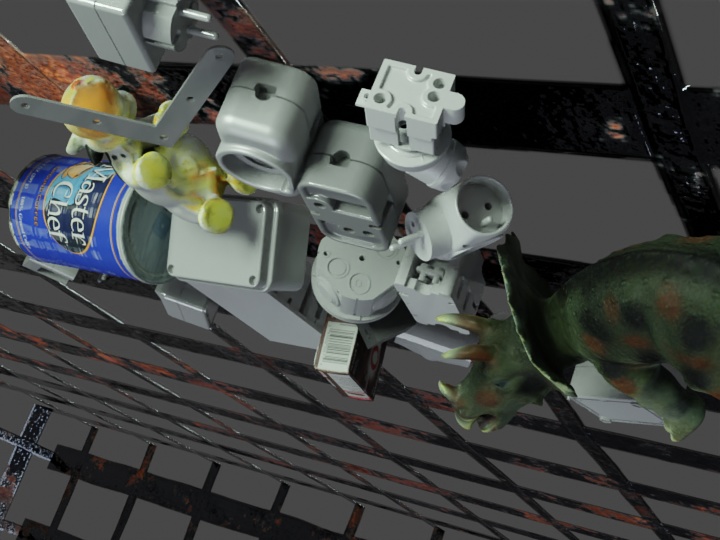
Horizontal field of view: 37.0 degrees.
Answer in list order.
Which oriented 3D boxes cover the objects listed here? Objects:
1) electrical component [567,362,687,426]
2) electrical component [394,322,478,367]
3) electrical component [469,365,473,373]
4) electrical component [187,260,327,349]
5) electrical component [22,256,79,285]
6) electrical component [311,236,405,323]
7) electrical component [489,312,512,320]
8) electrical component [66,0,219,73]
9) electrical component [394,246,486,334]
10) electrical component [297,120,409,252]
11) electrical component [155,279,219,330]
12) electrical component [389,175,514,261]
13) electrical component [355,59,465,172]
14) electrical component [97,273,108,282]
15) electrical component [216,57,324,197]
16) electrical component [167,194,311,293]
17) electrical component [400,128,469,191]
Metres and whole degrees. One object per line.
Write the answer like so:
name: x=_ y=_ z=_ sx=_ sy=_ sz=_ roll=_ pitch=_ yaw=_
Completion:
electrical component: x=0.236 y=0.100 z=0.967 sx=0.062 sy=0.061 sz=0.096 roll=32 pitch=159 yaw=-33
electrical component: x=0.076 y=0.069 z=1.075 sx=0.077 sy=0.043 sz=0.079 roll=19 pitch=163 yaw=4
electrical component: x=0.141 y=0.095 z=1.062 sx=0.066 sy=0.055 sz=0.048 roll=27 pitch=161 yaw=-20
electrical component: x=-0.089 y=0.015 z=1.065 sx=0.105 sy=0.060 sz=0.186 roll=7 pitch=158 yaw=35
electrical component: x=-0.302 y=-0.039 z=1.089 sx=0.056 sy=0.089 sz=0.050 roll=27 pitch=161 yaw=-20
electrical component: x=0.000 y=0.000 z=0.897 sx=0.080 sy=0.080 sz=0.051 roll=19 pitch=157 yaw=4
electrical component: x=0.144 y=0.069 z=1.010 sx=0.040 sy=0.040 sz=0.078 roll=7 pitch=158 yaw=35
electrical component: x=-0.120 y=-0.151 z=0.630 sx=0.077 sy=0.047 sz=0.065 roll=17 pitch=162 yaw=11
electrical component: x=0.068 y=0.007 z=0.882 sx=0.050 sy=0.055 sz=0.089 roll=13 pitch=161 yaw=21
electrical component: x=-0.001 y=-0.061 z=0.748 sx=0.054 sy=0.059 sz=0.095 roll=14 pitch=161 yaw=17
electrical component: x=-0.184 y=0.021 z=1.187 sx=0.061 sy=0.061 sz=0.096 roll=19 pitch=162 yaw=3
electrical component: x=0.059 y=-0.030 z=0.760 sx=0.079 sy=0.044 sz=0.077 roll=-21 pitch=175 yaw=-20
electrical component: x=0.031 y=-0.091 z=0.649 sx=0.066 sy=0.048 sz=0.055 roll=16 pitch=155 yaw=13
electrical component: x=-0.254 y=-0.022 z=1.115 sx=0.052 sy=0.073 sz=0.138 roll=27 pitch=161 yaw=-20
electrical component: x=-0.060 y=-0.091 z=0.723 sx=0.054 sy=0.059 sz=0.095 roll=17 pitch=162 yaw=9
electrical component: x=-0.105 y=-0.024 z=0.917 sx=0.113 sy=0.078 sz=0.057 roll=7 pitch=-178 yaw=35
electrical component: x=0.038 y=-0.078 z=0.697 sx=0.061 sy=0.035 sz=0.035 roll=27 pitch=161 yaw=-17
